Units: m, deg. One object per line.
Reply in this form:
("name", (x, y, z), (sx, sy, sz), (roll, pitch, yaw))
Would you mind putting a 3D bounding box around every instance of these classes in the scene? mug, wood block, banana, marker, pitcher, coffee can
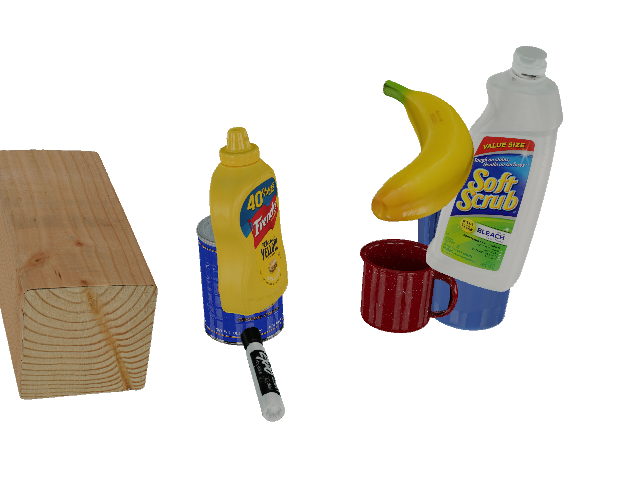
("mug", (0.100, 0.056, 1.222), (0.117, 0.081, 0.093), (11, 24, 16))
("wood block", (-0.193, 0.017, 0.801), (0.090, 0.091, 0.206), (-2, 31, -24))
("banana", (0.074, -0.059, 0.751), (0.069, 0.037, 0.197), (5, 30, 3))
("marker", (-0.051, 0.110, 0.909), (0.020, 0.020, 0.121), (0, 28, -14))
("pitcher", (0.203, -0.002, 1.451), (0.149, 0.243, 0.145), (5, 23, 3))
("coffee can", (-0.098, 0.045, 1.331), (0.103, 0.140, 0.103), (-1, 26, 0))

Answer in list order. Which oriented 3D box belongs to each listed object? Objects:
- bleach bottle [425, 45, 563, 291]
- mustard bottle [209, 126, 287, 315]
("bleach bottle", (0.173, -0.073, 1.045), (0.103, 0.251, 0.068), (21, 38, 19))
("mustard bottle", (-0.077, -0.025, 1.118), (0.058, 0.192, 0.096), (8, 26, 28))
